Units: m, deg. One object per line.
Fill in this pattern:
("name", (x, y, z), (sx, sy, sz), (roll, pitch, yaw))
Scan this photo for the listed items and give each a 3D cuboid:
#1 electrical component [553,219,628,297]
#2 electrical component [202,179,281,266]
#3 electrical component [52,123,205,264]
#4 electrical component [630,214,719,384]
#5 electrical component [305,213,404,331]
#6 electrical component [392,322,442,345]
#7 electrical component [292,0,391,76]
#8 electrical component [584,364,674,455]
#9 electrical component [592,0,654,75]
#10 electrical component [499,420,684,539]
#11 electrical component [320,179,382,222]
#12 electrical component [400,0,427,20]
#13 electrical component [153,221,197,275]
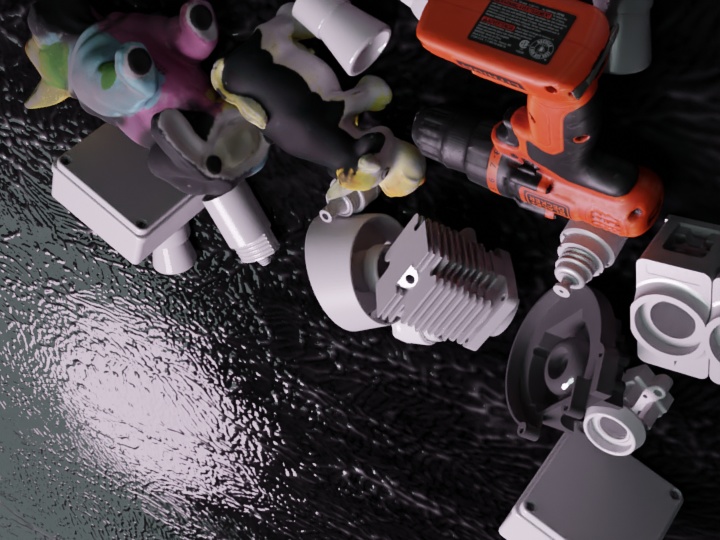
("electrical component", (0.154, -0.015, 0.731), (0.040, 0.078, 0.040), (28, 155, 15))
("electrical component", (-0.104, -0.039, 0.974), (0.043, 0.043, 0.081), (-6, 121, 46))
("electrical component", (-0.204, -0.080, 0.976), (0.109, 0.108, 0.056), (39, 146, 7))
("electrical component", (0.257, 0.032, 0.687), (0.150, 0.061, 0.089), (16, 135, 32))
("electrical component", (0.000, 0.000, 0.873), (0.064, 0.099, 0.099), (-5, 122, 38))
("electrical component", (0.059, 0.041, 0.898), (0.062, 0.043, 0.043), (5, 128, 39))
("electrical component", (-0.016, -0.175, 0.764), (0.065, 0.044, 0.044), (43, 144, 10))
("electrical component", (0.201, 0.107, 0.817), (0.048, 0.055, 0.066), (50, 143, -8))
("electrical component", (0.152, -0.153, 0.626), (0.044, 0.044, 0.065), (23, 134, 27))
("electrical component", (0.188, 0.197, 0.872), (0.109, 0.108, 0.056), (36, 145, 12))
("electrical component", (-0.010, -0.059, 0.851), (0.035, 0.061, 0.035), (25, 139, 23))
("electrical component", (0.032, -0.213, 0.671), (0.138, 0.052, 0.073), (38, 143, 9))
("electrical component", (-0.188, -0.030, 1.062), (0.045, 0.045, 0.055), (20, 137, 29))
